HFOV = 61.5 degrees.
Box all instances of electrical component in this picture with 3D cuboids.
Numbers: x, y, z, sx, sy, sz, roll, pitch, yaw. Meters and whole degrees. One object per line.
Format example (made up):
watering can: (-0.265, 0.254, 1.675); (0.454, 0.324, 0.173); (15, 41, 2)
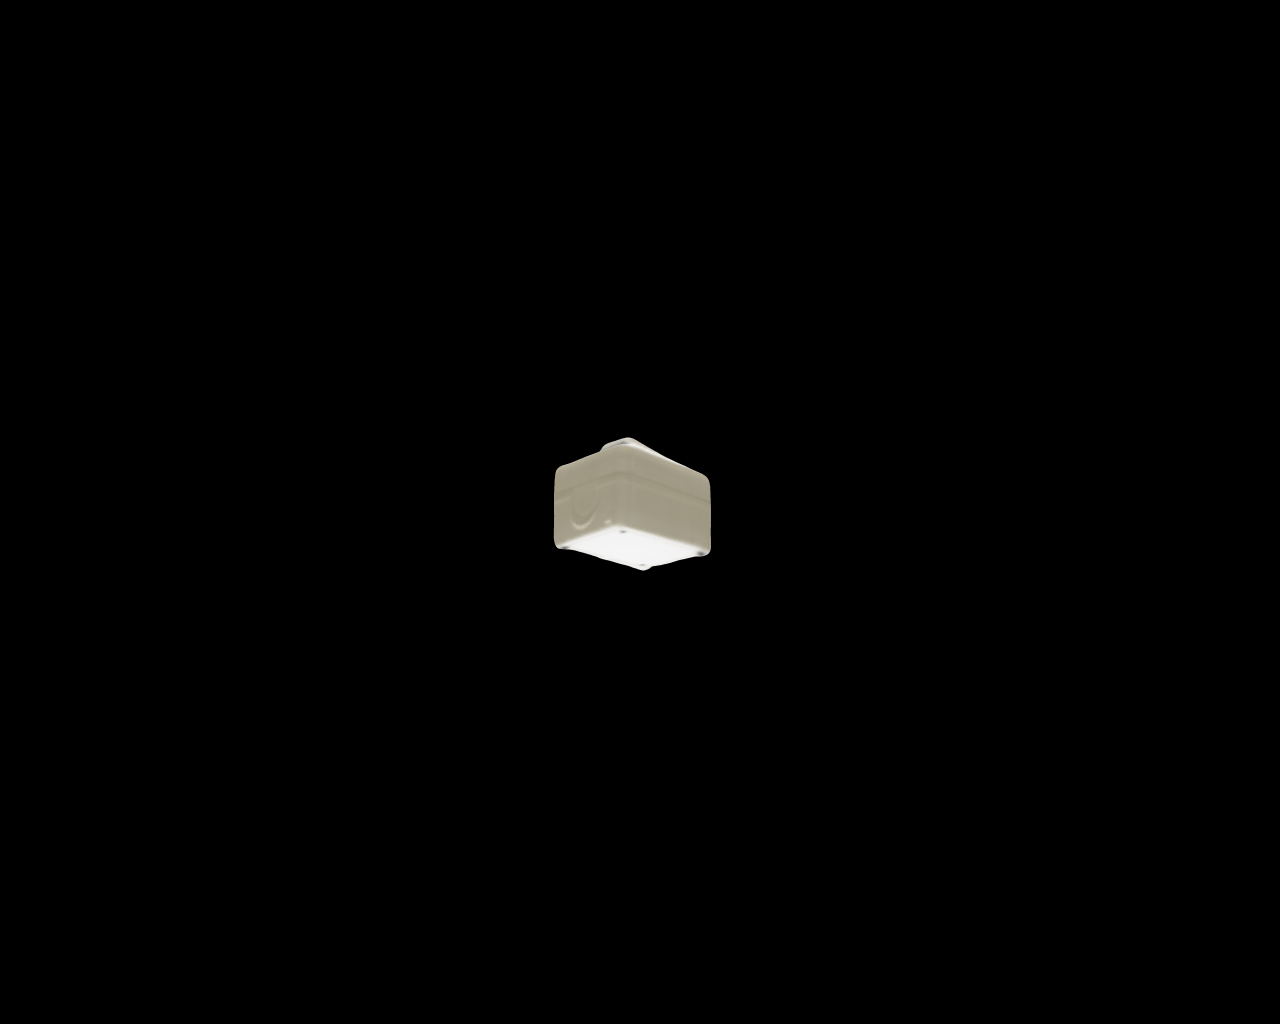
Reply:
electrical component: (0.001, -0.003, 0.650); (0.061, 0.061, 0.096); (-18, -26, 41)
